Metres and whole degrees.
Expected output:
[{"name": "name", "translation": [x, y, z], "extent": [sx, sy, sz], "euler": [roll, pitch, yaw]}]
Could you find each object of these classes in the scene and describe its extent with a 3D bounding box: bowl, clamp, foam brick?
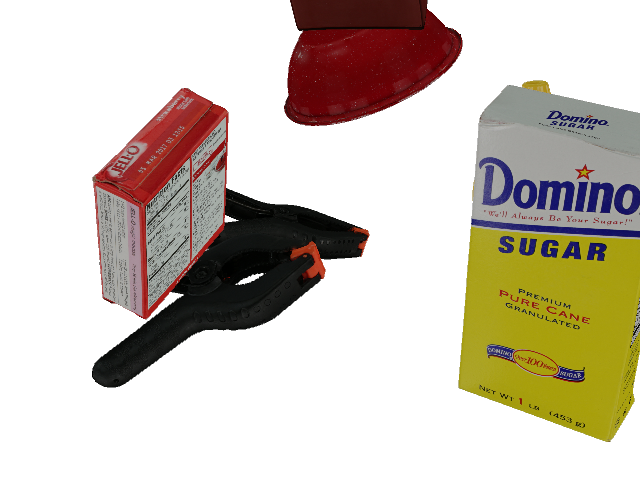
[{"name": "bowl", "translation": [0.034, -0.161, 0.892], "extent": [0.162, 0.055, 0.162], "euler": [-20, 28, 11]}, {"name": "clamp", "translation": [-0.083, 0.043, 0.737], "extent": [0.172, 0.120, 0.039], "euler": [-11, -40, 15]}, {"name": "foam brick", "translation": [0.023, -0.158, 0.621], "extent": [0.078, 0.053, 0.051], "euler": [2, -31, 14]}, {"name": "clamp", "translation": [-0.045, -0.012, 1.097], "extent": [0.209, 0.036, 0.164], "euler": [14, 19, -17]}]

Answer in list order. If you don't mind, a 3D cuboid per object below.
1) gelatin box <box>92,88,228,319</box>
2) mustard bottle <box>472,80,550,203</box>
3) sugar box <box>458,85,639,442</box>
[{"name": "gelatin box", "translation": [-0.076, -0.017, 0.513], "extent": [0.030, 0.089, 0.073], "euler": [25, 51, 14]}, {"name": "mustard bottle", "translation": [0.161, -0.021, 0.781], "extent": [0.096, 0.191, 0.058], "euler": [-8, 17, -6]}, {"name": "sugar box", "translation": [0.125, 0.015, 0.554], "extent": [0.093, 0.176, 0.048], "euler": [17, 40, 26]}]
